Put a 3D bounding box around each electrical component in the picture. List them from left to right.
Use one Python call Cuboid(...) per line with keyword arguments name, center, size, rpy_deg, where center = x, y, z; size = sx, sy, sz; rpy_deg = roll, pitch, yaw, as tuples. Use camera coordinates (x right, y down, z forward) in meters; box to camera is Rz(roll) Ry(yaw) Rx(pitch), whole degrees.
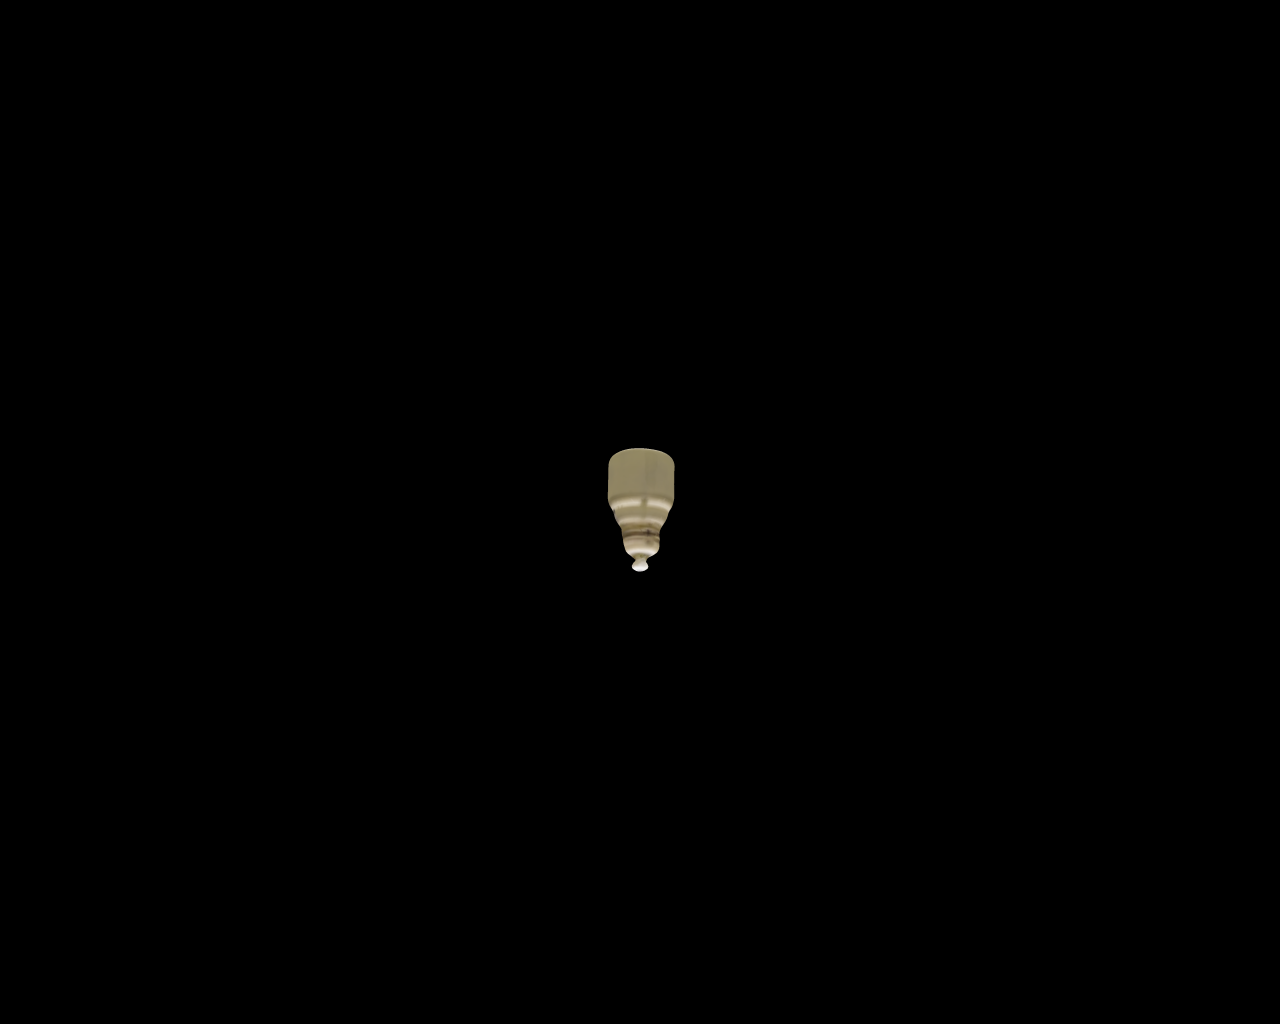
Cuboid(name="electrical component", center=(0.001, -0.003, 0.650), size=(0.040, 0.078, 0.040), rpy_deg=(0, -16, 0))
